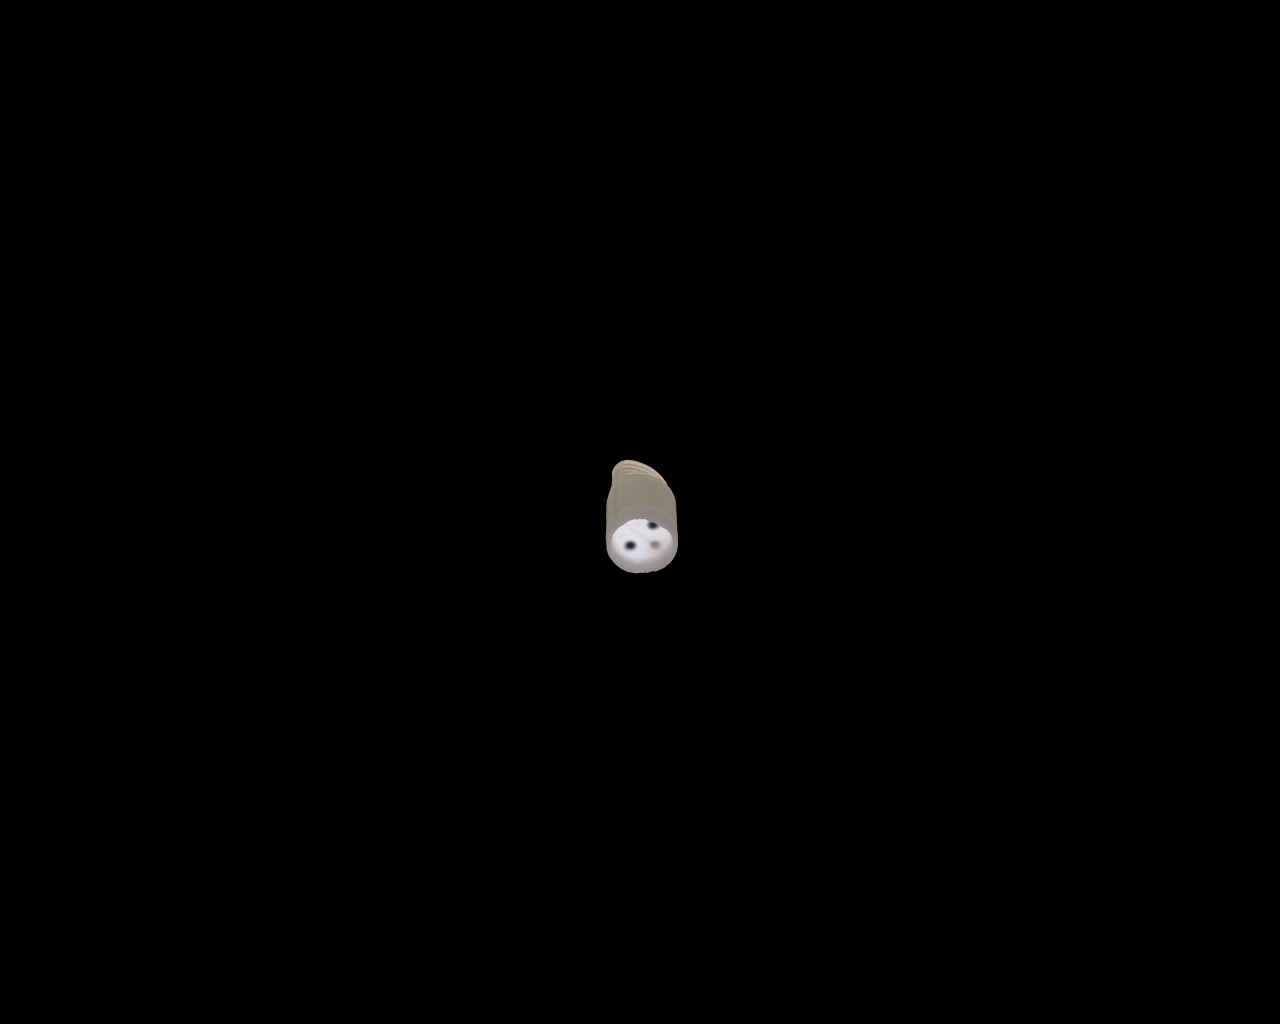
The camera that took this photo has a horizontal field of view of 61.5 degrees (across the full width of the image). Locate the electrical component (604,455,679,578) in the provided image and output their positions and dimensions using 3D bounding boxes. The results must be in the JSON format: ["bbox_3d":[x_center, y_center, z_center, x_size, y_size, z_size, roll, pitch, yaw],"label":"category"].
[{"bbox_3d":[0.001,-0.003,0.650,0.043,0.043,0.081,0,36,0],"label":"electrical component"}]
